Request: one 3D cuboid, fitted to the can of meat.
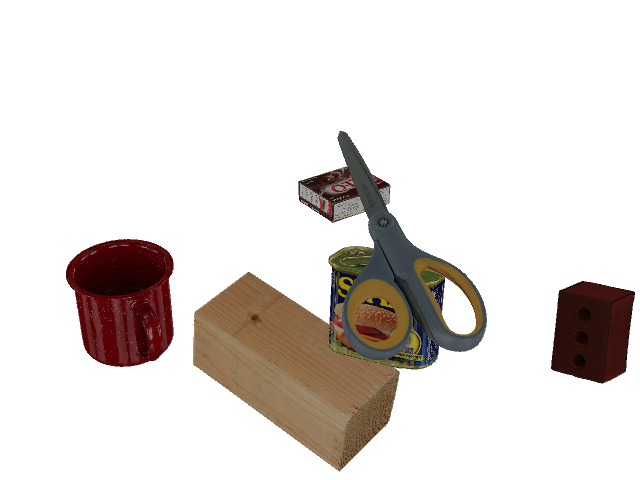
[{"bbox_3d":[0.056,0.059,0.925,0.102,0.084,0.057,12,22,25],"label":"can of meat"}]

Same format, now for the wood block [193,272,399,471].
[{"bbox_3d":[-0.029,0.135,1.127,0.206,0.090,0.090,32,49,25],"label":"wood block"}]

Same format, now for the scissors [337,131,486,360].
[{"bbox_3d":[0.029,0.004,0.694,0.096,0.016,0.202,-26,52,-19],"label":"scissors"}]

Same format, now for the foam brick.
[{"bbox_3d":[0.244,0.082,0.959,0.053,0.078,0.051,12,17,37],"label":"foam brick"}]

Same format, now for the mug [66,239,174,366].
[{"bbox_3d":[-0.167,0.063,0.937,0.093,0.081,0.117,-20,37,-28],"label":"mug"}]

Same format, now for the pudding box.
[{"bbox_3d":[0.036,-0.073,1.621,0.113,0.039,0.090,-21,35,-30],"label":"pudding box"}]
